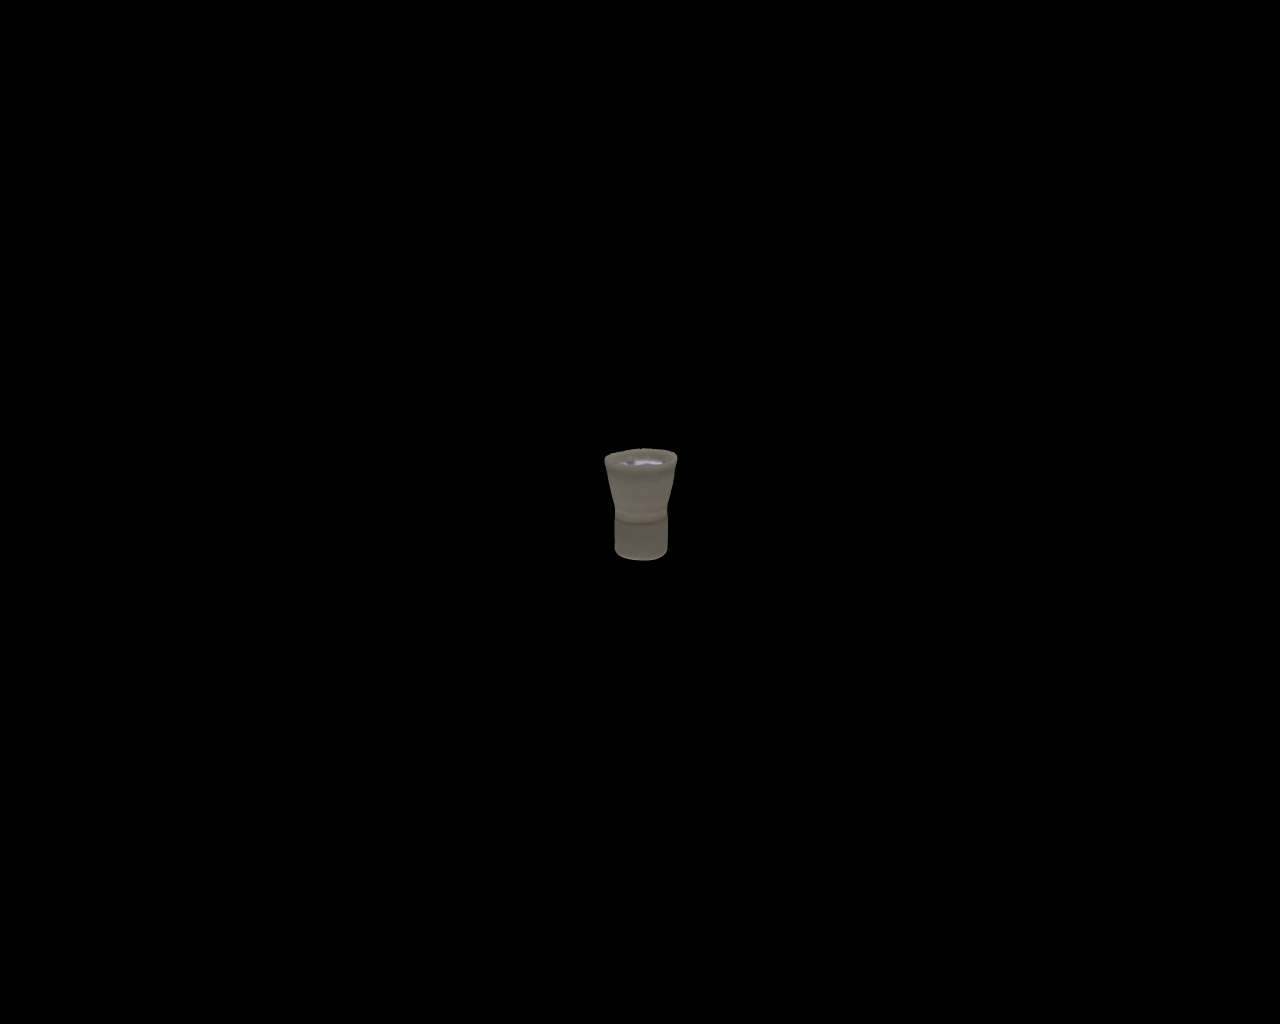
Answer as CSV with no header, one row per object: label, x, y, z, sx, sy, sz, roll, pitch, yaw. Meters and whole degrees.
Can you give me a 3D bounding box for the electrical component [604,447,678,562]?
electrical component,0.001,-0.003,0.650,0.044,0.065,0.044,0,17,0
